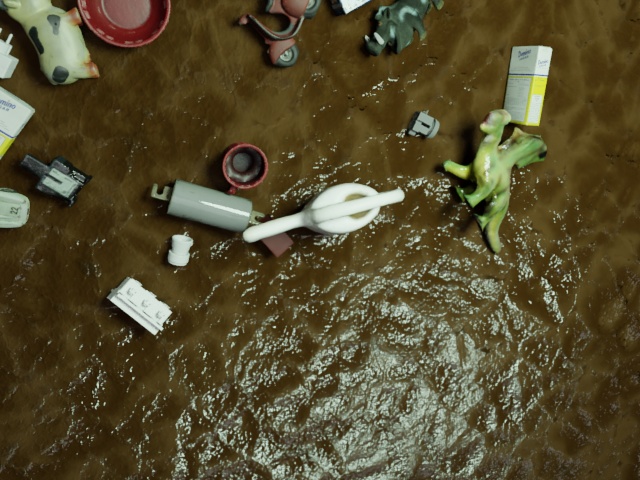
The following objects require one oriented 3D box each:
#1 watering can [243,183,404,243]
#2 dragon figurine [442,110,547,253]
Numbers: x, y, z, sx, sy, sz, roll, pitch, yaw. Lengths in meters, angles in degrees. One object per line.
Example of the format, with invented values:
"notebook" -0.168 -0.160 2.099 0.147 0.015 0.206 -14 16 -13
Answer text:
"watering can" 0.003 -0.055 1.092 0.348 0.104 0.224 -14 2 -10
"dragon figurine" 0.444 -0.149 1.231 0.403 0.242 0.125 47 10 -40
